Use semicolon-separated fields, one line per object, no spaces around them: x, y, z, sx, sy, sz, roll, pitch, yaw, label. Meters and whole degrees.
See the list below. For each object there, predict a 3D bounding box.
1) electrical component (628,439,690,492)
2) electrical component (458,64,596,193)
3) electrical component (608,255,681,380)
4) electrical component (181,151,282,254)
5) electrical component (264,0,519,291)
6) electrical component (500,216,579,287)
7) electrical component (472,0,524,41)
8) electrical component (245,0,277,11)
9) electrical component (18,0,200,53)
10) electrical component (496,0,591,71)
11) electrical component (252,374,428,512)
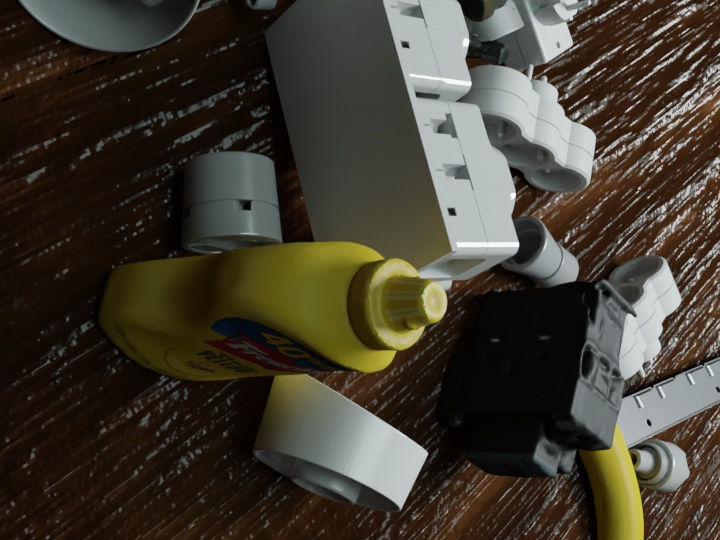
0.247;0.164;0.909;0.062;0.043;0.043;19;71;-42;electrical component
0.130;-0.120;0.818;0.138;0.052;0.073;28;65;-40;electrical component
0.227;0.054;0.896;0.138;0.052;0.073;-45;116;-41;electrical component
-0.072;-0.036;0.596;0.055;0.055;0.047;7;75;-46;electrical component
0.017;-0.078;0.618;0.060;0.105;0.186;-1;70;-39;electrical component
0.138;-0.008;0.822;0.065;0.044;0.044;31;63;-45;electrical component
0.085;-0.189;0.781;0.055;0.055;0.047;-34;105;-43;electrical component
-0.075;-0.183;0.618;0.055;0.048;0.066;-17;97;-54;electrical component
-0.121;-0.163;0.533;0.099;0.099;0.064;45;49;-33;electrical component
0.141;-0.205;0.825;0.047;0.076;0.083;-37;111;-43;electrical component
-0.011;0.096;0.613;0.099;0.099;0.064;38;65;-37;electrical component
